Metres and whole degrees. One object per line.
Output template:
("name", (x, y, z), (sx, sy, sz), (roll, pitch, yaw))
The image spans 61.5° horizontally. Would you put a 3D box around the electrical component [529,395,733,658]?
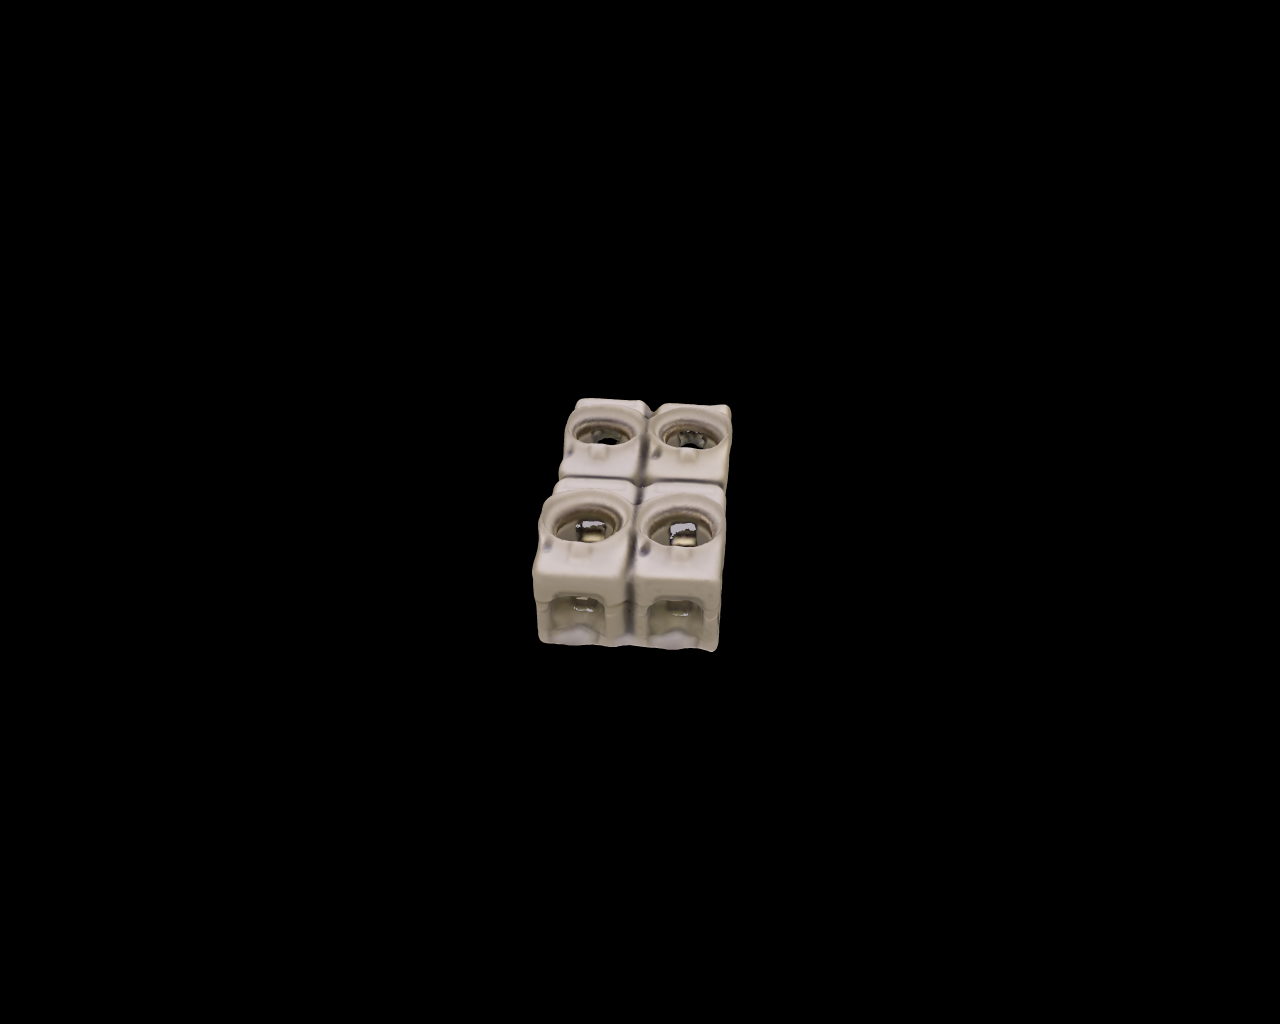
("electrical component", (0.001, -0.003, 0.650), (0.105, 0.060, 0.186), (3, 37, 4))
